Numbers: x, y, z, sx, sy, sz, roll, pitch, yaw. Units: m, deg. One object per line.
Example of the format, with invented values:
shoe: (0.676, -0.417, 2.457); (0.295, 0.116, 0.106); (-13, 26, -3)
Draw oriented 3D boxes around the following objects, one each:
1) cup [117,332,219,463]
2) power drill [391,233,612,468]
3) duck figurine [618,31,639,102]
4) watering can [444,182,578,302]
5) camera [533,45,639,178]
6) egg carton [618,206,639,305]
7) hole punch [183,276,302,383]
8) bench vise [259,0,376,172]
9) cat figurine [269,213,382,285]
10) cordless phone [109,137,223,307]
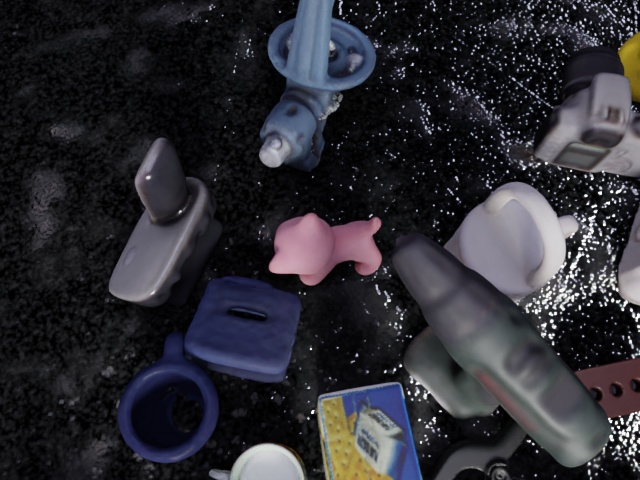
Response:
cup: (-0.139, 0.155, 0.565); (0.091, 0.095, 0.118); (-1, 72, -1)
power drill: (0.141, 0.105, 0.527); (0.229, 0.208, 0.076); (43, 76, 12)
duck figurine: (0.419, -0.234, 0.707); (0.077, 0.086, 0.105); (24, 73, 7)
watering can: (0.178, 0.014, 0.565); (0.173, 0.194, 0.101); (-43, 77, -13)
camera: (0.339, -0.159, 0.673); (0.143, 0.101, 0.137); (11, 72, 3)
egg carton: (0.395, 0.014, 0.635); (0.107, 0.069, 0.150); (23, 73, 7)
hole punch: (-0.078, 0.088, 0.590); (0.108, 0.091, 0.101); (11, 72, 3)
bench vise: (0.000, -0.181, 0.611); (0.121, 0.220, 0.207); (5, 72, 1)
cat figurine: (0.006, 0.002, 0.605); (0.128, 0.118, 0.067); (-14, 73, -5)
cordless phone: (-0.169, -0.014, 0.572); (0.094, 0.185, 0.148); (18, 72, 5)
